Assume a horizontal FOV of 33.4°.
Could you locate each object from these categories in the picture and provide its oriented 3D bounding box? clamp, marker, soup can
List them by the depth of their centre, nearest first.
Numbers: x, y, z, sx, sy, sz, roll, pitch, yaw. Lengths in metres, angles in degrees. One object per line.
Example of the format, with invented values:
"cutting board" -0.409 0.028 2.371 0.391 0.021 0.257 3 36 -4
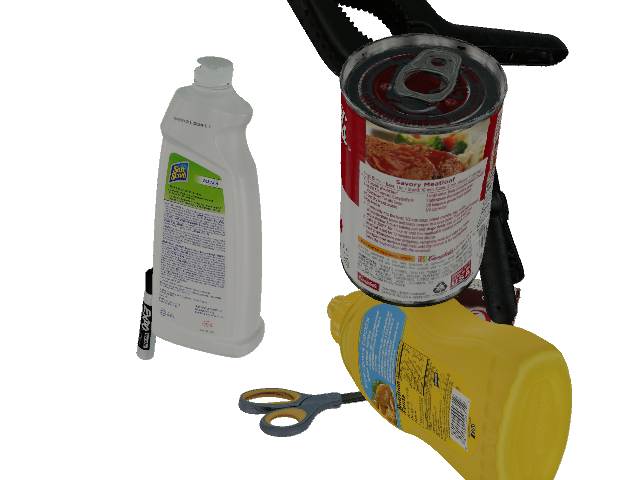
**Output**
"soup can" 0.042 -0.029 0.466 0.068 0.102 0.068 0 43 0
"clamp" 0.063 -0.117 0.720 0.210 0.164 0.036 26 -30 -11
"clamp" 0.138 -0.017 0.886 0.039 0.171 0.120 -17 19 12
"marker" -0.182 0.078 1.139 0.020 0.121 0.020 8 36 -6

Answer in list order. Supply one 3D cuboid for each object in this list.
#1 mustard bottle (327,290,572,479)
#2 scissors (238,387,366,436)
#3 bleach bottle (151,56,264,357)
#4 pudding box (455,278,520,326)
"mustard bottle" 0.064 0.075 0.649 0.058 0.096 0.192 -16 27 -31
"scissors" 0.009 0.190 1.201 0.201 0.016 0.096 2 23 -10
"bleach bottle" -0.090 -0.029 0.909 0.103 0.251 0.068 13 25 13
"pudding box" 0.147 0.084 1.124 0.113 0.090 0.039 10 22 10
